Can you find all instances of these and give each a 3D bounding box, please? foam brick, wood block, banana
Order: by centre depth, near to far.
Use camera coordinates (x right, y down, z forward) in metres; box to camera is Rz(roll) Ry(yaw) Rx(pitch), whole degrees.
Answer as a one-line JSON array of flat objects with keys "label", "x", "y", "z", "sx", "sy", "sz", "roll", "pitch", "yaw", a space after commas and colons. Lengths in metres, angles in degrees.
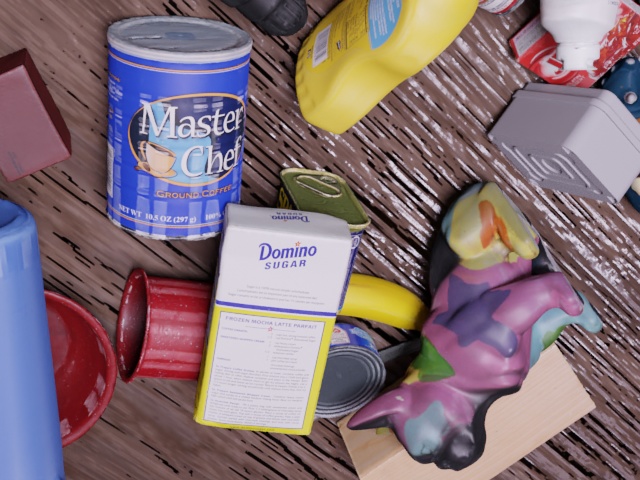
[{"label": "foam brick", "x": -0.222, "y": -0.091, "z": 0.778, "sx": 0.053, "sy": 0.051, "sz": 0.078, "roll": -23, "pitch": 119, "yaw": -2}, {"label": "banana", "x": 0.009, "y": 0.056, "z": 0.927, "sx": 0.197, "sy": 0.037, "sz": 0.070, "roll": -3, "pitch": 139, "yaw": -12}, {"label": "wood block", "x": 0.132, "y": 0.160, "z": 0.978, "sx": 0.206, "sy": 0.090, "sz": 0.090, "roll": -36, "pitch": 119, "yaw": 4}]

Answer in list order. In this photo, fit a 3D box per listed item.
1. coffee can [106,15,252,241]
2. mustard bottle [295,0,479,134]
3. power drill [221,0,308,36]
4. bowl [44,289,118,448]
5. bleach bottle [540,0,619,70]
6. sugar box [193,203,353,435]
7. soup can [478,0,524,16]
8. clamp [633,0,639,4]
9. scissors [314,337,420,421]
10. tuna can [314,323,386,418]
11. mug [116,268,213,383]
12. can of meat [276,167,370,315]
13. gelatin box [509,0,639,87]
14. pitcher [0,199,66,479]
[{"label": "coffee can", "x": -0.105, "y": -0.084, "z": 0.784, "sx": 0.102, "sy": 0.103, "sz": 0.140, "roll": -1, "pitch": 116, "yaw": -15}, {"label": "mustard bottle", "x": 0.055, "y": -0.155, "z": 0.744, "sx": 0.058, "sy": 0.096, "sz": 0.192, "roll": 24, "pitch": 147, "yaw": -24}, {"label": "power drill", "x": -0.026, "y": -0.224, "z": 0.714, "sx": 0.188, "sy": 0.057, "sz": 0.184, "roll": -22, "pitch": 138, "yaw": 37}, {"label": "bowl", "x": -0.247, "y": 0.097, "z": 0.862, "sx": 0.162, "sy": 0.055, "sz": 0.162, "roll": -6, "pitch": 117, "yaw": -12}, {"label": "bleach bottle", "x": 0.180, "y": -0.246, "z": 0.749, "sx": 0.102, "sy": 0.068, "sz": 0.251, "roll": -16, "pitch": 107, "yaw": -56}, {"label": "sugar box", "x": -0.038, "y": 0.062, "z": 0.803, "sx": 0.093, "sy": 0.048, "sz": 0.176, "roll": 7, "pitch": 115, "yaw": -10}, {"label": "soup can", "x": 0.105, "y": -0.217, "z": 0.796, "sx": 0.102, "sy": 0.068, "sz": 0.068, "roll": 18, "pitch": 110, "yaw": -22}, {"label": "clamp", "x": 0.216, "y": -0.260, "z": 0.823, "sx": 0.120, "sy": 0.039, "sz": 0.171, "roll": -5, "pitch": 118, "yaw": -17}, {"label": "scissors", "x": 0.027, "y": 0.102, "z": 0.963, "sx": 0.202, "sy": 0.016, "sz": 0.096, "roll": -33, "pitch": 119, "yaw": 2}, {"label": "tuna can", "x": 0.011, "y": 0.113, "z": 0.925, "sx": 0.086, "sy": 0.034, "sz": 0.086, "roll": -8, "pitch": 130, "yaw": -10}, {"label": "mug", "x": -0.119, "y": 0.079, "z": 0.878, "sx": 0.081, "sy": 0.093, "sz": 0.117, "roll": 8, "pitch": 144, "yaw": -24}, {"label": "can of meat", "x": -0.006, "y": 0.001, "z": 0.856, "sx": 0.057, "sy": 0.102, "sz": 0.084, "roll": 5, "pitch": 116, "yaw": -19}, {"label": "gelatin box", "x": 0.209, "y": -0.163, "z": 0.853, "sx": 0.073, "sy": 0.030, "sz": 0.089, "roll": 25, "pitch": 128, "yaw": -31}, {"label": "pitcher", "x": -0.262, "y": 0.095, "z": 0.762, "sx": 0.149, "sy": 0.145, "sz": 0.243, "roll": -9, "pitch": 114, "yaw": -27}]
